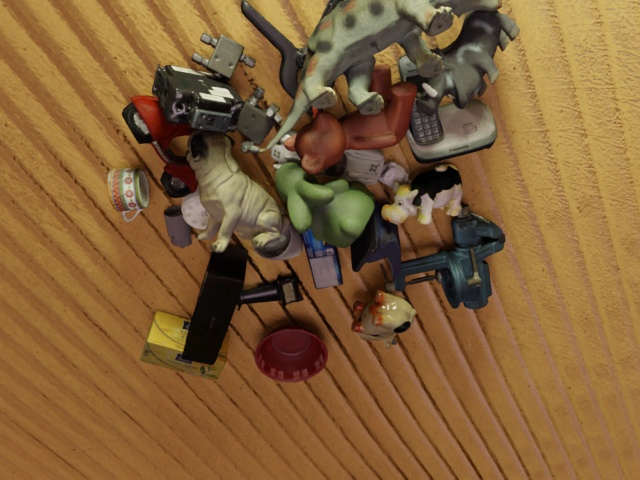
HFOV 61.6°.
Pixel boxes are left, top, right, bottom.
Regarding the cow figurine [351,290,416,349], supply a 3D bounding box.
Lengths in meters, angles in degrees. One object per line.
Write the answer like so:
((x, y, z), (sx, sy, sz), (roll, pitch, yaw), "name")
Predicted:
((0.132, 0.167, 1.113), (0.127, 0.085, 0.195), (16, 156, -15), "cow figurine")

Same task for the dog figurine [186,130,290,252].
((-0.130, -0.090, 0.889), (0.172, 0.121, 0.190), (-13, 112, -40), "dog figurine")

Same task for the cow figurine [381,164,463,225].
((0.185, -0.082, 0.961), (0.167, 0.068, 0.098), (-15, 123, -33), "cow figurine")

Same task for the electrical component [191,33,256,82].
((-0.151, -0.286, 0.853), (0.094, 0.021, 0.063), (23, 86, -18), "electrical component")

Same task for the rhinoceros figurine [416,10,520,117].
((0.223, -0.275, 0.835), (0.112, 0.073, 0.190), (32, 94, -1), "rhinoceros figurine")

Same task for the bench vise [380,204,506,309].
((0.241, 0.047, 1.054), (0.241, 0.129, 0.223), (-13, 120, 0), "bench vise")

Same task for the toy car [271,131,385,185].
((0.014, -0.143, 0.952), (0.202, 0.056, 0.073), (7, 122, -8), "toy car")

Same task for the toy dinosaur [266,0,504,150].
((0.067, -0.298, 0.787), (0.405, 0.192, 0.131), (-24, 148, 14), "toy dinosaur")

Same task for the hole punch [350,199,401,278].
((0.117, -0.002, 1.010), (0.092, 0.142, 0.115), (14, 135, -10), "hole punch")

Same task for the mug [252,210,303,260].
((-0.076, -0.009, 1.014), (0.081, 0.109, 0.107), (-19, 164, 13), "mug")

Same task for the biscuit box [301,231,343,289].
((-0.002, -0.003, 1.038), (0.059, 0.063, 0.202), (-11, 122, 4), "biscuit box")

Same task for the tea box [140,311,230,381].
((-0.285, 0.226, 1.148), (0.169, 0.098, 0.068), (18, 122, -16), "tea box")

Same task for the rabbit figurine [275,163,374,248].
((-0.008, -0.058, 0.893), (0.170, 0.159, 0.121), (33, 109, -4), "rabbit figurine")

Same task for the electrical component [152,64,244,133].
((-0.187, -0.214, 0.830), (0.115, 0.134, 0.058), (0, 127, -33), "electrical component")

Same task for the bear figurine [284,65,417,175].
((0.043, -0.191, 0.866), (0.196, 0.120, 0.131), (-15, 132, -16), "bear figurine")

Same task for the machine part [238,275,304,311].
((-0.109, 0.113, 1.123), (0.139, 0.039, 0.084), (-13, 131, 3), "machine part")

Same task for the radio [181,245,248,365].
((-0.209, 0.124, 1.066), (0.073, 0.131, 0.229), (17, 121, -13), "radio")

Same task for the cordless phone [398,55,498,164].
((0.208, -0.230, 0.903), (0.147, 0.089, 0.184), (-14, 104, 6), "cordless phone")

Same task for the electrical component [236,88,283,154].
((-0.106, -0.196, 0.917), (0.078, 0.045, 0.102), (36, 114, -25), "electrical component")

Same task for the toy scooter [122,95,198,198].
((-0.235, -0.173, 0.906), (0.135, 0.075, 0.183), (-31, 110, -9), "toy scooter")
